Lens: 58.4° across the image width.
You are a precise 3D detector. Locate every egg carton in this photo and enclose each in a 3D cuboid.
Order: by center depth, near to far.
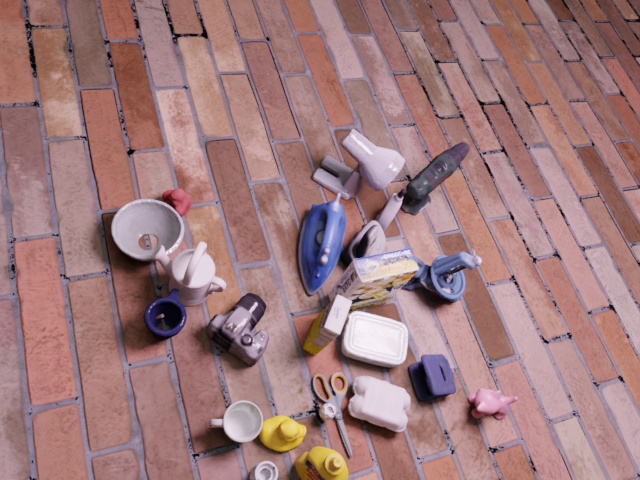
[{"bbox_3d":[0.141,0.389,1.360,0.150,0.069,0.107,20,58,-7],"label":"egg carton"}]

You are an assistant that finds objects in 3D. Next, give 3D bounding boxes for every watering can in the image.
[{"bbox_3d":[-0.300,0.070,1.315,0.173,0.194,0.101,5,61,-15],"label":"watering can"}]

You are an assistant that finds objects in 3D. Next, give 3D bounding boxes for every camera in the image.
[{"bbox_3d":[-0.171,0.197,1.344,0.143,0.100,0.137,35,58,3],"label":"camera"}]

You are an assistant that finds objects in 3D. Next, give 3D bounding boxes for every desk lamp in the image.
[{"bbox_3d":[0.107,-0.203,1.587,0.203,0.213,0.118,30,57,0],"label":"desk lamp"}]

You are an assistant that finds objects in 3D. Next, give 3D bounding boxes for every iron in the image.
[{"bbox_3d":[0.014,0.005,1.485,0.119,0.141,0.258,16,59,-9],"label":"iron"}]

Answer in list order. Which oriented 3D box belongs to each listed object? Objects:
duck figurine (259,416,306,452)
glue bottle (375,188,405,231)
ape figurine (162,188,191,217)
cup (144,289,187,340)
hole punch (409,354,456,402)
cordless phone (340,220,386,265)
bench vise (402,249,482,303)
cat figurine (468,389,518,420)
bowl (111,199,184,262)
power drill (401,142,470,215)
[{"bbox_3d":[-0.080,0.421,1.260,0.105,0.086,0.077,9,60,-13],"label":"duck figurine"},{"bbox_3d":[0.199,-0.093,1.581,0.037,0.173,0.078,25,58,-3],"label":"glue bottle"},{"bbox_3d":[-0.362,-0.101,1.449,0.076,0.092,0.077,-10,66,-22],"label":"ape figurine"},{"bbox_3d":[-0.348,0.176,1.301,0.092,0.095,0.118,17,59,-9],"label":"cup"},{"bbox_3d":[0.288,0.336,1.425,0.101,0.091,0.108,-6,65,-21],"label":"hole punch"},{"bbox_3d":[0.136,-0.001,1.503,0.094,0.185,0.148,34,58,3],"label":"cordless phone"},{"bbox_3d":[0.308,0.086,1.491,0.208,0.219,0.121,7,60,-14],"label":"bench vise"},{"bbox_3d":[0.428,0.402,1.419,0.128,0.117,0.067,3,62,-17],"label":"cat figurine"},{"bbox_3d":[-0.418,-0.012,1.392,0.168,0.074,0.167,8,60,-14],"label":"bowl"},{"bbox_3d":[0.315,-0.169,1.640,0.075,0.208,0.230,45,59,9],"label":"power drill"}]
